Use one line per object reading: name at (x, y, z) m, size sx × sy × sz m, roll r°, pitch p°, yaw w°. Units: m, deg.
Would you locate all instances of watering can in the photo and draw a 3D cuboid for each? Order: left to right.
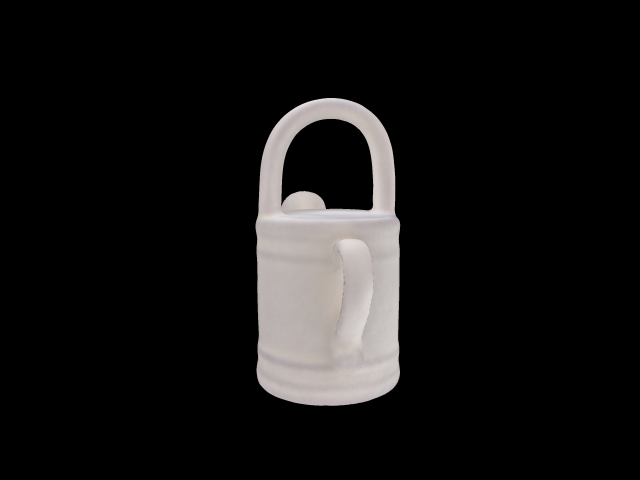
watering can at (0.001, 0.002, 0.399) m, size 0.101 × 0.194 × 0.172 m, roll -5°, pitch 9°, yaw -34°
